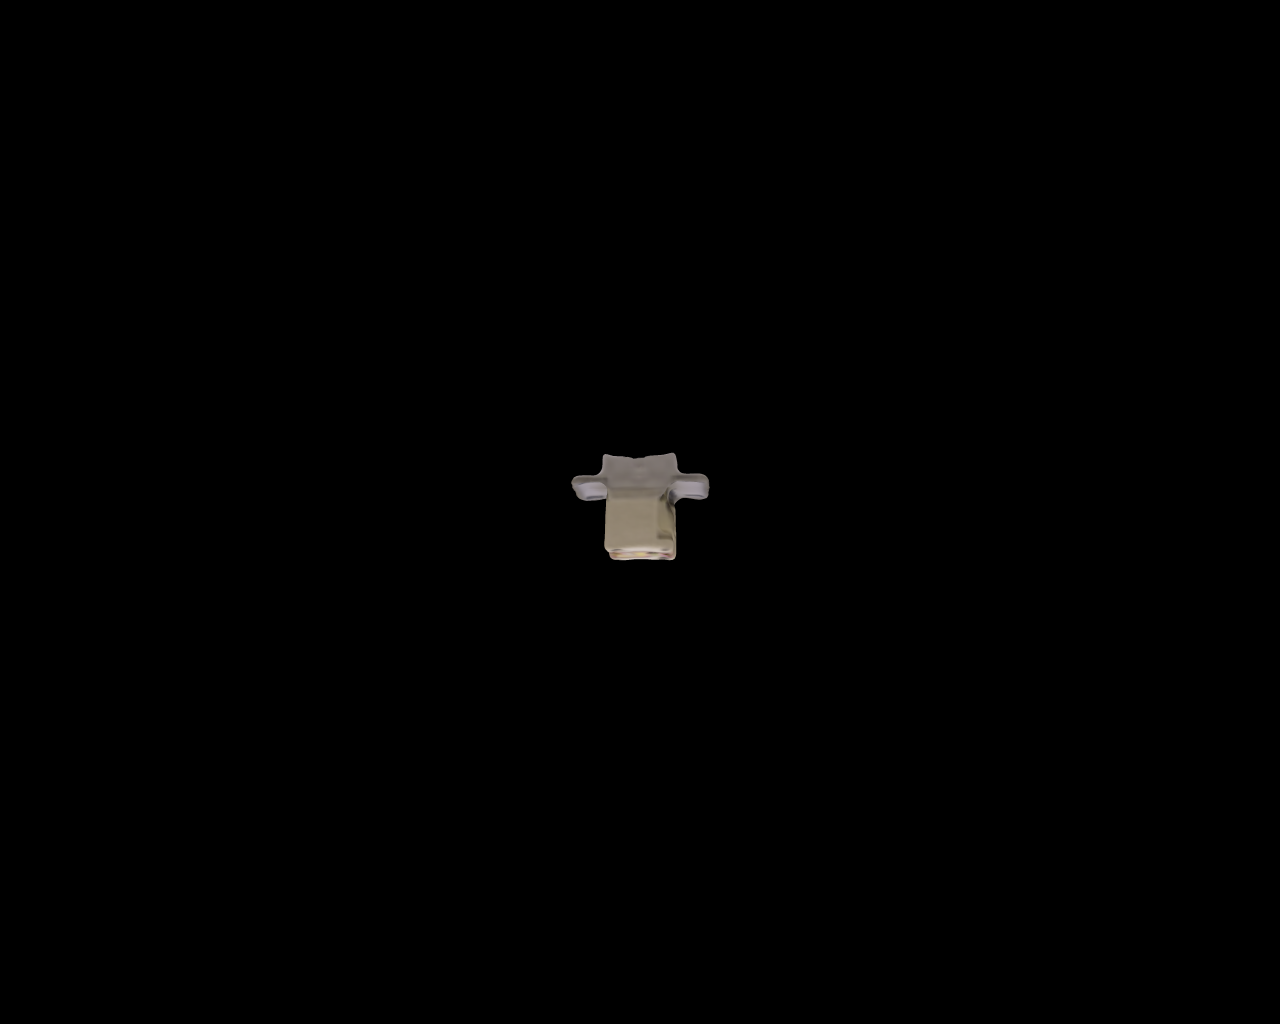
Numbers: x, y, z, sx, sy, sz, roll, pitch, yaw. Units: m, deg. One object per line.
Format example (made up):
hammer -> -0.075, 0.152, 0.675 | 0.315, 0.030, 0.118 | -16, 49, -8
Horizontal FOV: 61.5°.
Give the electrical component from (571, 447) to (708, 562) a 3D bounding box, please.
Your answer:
electrical component -> 0.001, -0.003, 0.650 | 0.081, 0.064, 0.042 | -1, -15, 5
